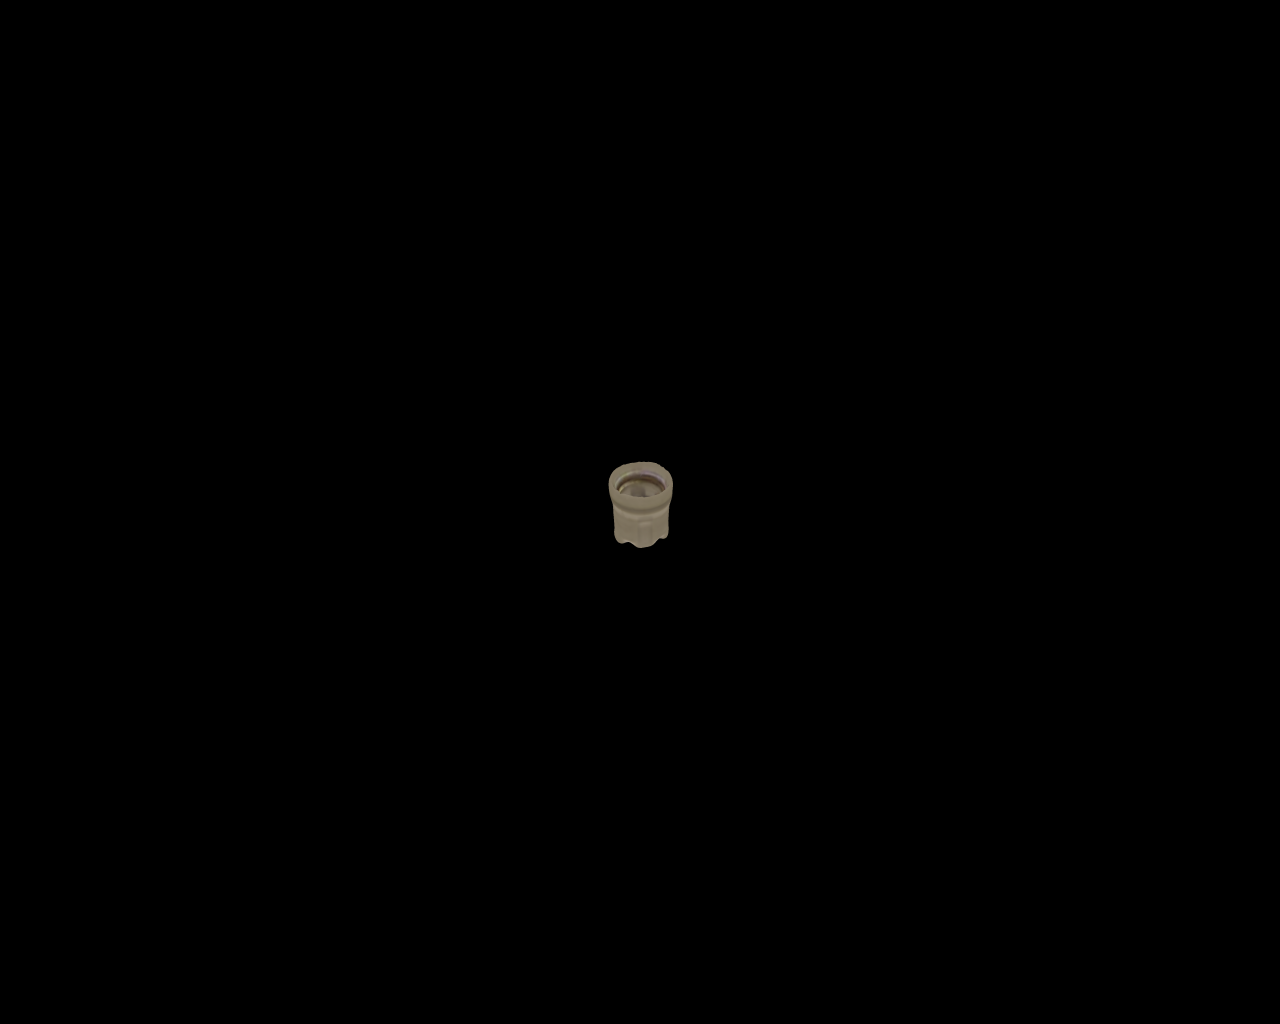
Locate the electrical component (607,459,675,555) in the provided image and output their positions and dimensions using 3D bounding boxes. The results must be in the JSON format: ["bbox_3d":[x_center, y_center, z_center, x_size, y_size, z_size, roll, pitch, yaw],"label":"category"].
[{"bbox_3d":[0.001,-0.003,0.650,0.040,0.046,0.040,0,39,0],"label":"electrical component"}]
